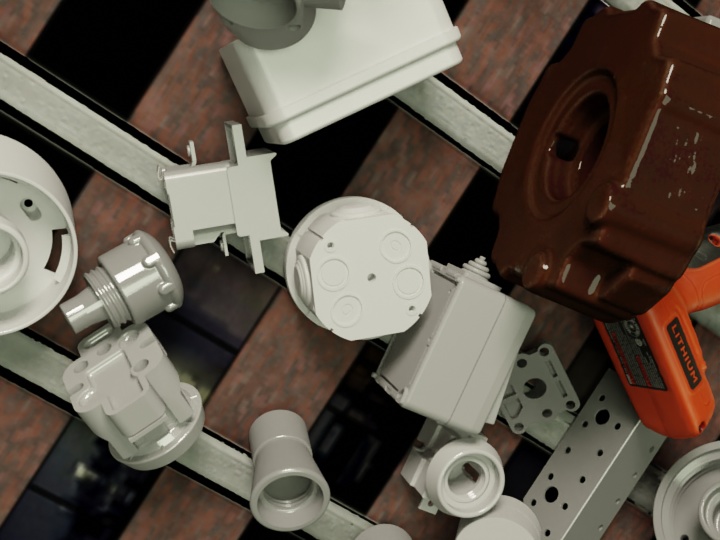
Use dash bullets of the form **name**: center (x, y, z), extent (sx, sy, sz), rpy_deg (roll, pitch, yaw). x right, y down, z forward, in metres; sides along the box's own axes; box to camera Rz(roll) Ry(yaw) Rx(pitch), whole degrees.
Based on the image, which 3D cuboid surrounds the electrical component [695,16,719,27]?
- **electrical component**: center (0.221, -0.110, 0.654), extent (0.077, 0.047, 0.065), rpy_deg (16, 95, -17)

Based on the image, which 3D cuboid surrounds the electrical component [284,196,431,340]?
- **electrical component**: center (0.000, 0.000, 0.612), extent (0.080, 0.051, 0.080), rpy_deg (-3, 101, -15)

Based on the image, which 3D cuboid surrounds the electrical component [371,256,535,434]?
- **electrical component**: center (0.060, 0.039, 0.630), extent (0.061, 0.062, 0.096), rpy_deg (24, 93, -18)

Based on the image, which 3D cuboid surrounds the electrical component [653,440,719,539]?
- **electrical component**: center (0.235, 0.158, 0.667), extent (0.108, 0.108, 0.060), rpy_deg (-47, 144, -3)

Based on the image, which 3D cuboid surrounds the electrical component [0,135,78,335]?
- **electrical component**: center (-0.198, -0.017, 0.561), extent (0.099, 0.064, 0.099), rpy_deg (-9, 115, -21)

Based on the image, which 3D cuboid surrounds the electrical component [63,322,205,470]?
- **electrical component**: center (-0.120, 0.071, 0.583), extent (0.058, 0.078, 0.057), rpy_deg (-34, 126, -8)

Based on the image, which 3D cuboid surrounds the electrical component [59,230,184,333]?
- **electrical component**: center (-0.129, 0.011, 0.576), extent (0.062, 0.048, 0.048), rpy_deg (-31, 107, -17)

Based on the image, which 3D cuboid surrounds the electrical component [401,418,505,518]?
- **electrical component**: center (0.057, 0.119, 0.647), extent (0.048, 0.055, 0.066), rpy_deg (24, 93, -18)

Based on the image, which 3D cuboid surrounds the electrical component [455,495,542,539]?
- **electrical component**: center (0.065, 0.209, 0.643), extent (0.052, 0.074, 0.138), rpy_deg (22, 103, 6)

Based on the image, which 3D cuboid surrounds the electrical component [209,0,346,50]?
- **electrical component**: center (-0.027, -0.138, 0.490), extent (0.079, 0.077, 0.044), rpy_deg (6, 67, 6)

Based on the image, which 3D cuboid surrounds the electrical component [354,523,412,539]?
- **electrical component**: center (0.021, 0.185, 0.644), extent (0.044, 0.065, 0.044), rpy_deg (-3, 102, -14)

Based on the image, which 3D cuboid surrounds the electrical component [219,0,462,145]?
- **electrical component**: center (-0.011, -0.115, 0.574), extent (0.113, 0.078, 0.057), rpy_deg (-26, 103, -9)

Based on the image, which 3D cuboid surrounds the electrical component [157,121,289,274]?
- **electrical component**: center (-0.076, -0.039, 0.589), extent (0.064, 0.042, 0.081), rpy_deg (-10, 102, -10)

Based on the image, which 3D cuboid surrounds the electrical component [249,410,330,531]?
- **electrical component**: center (-0.044, 0.110, 0.612), extent (0.044, 0.065, 0.044), rpy_deg (-5, 119, -9)
